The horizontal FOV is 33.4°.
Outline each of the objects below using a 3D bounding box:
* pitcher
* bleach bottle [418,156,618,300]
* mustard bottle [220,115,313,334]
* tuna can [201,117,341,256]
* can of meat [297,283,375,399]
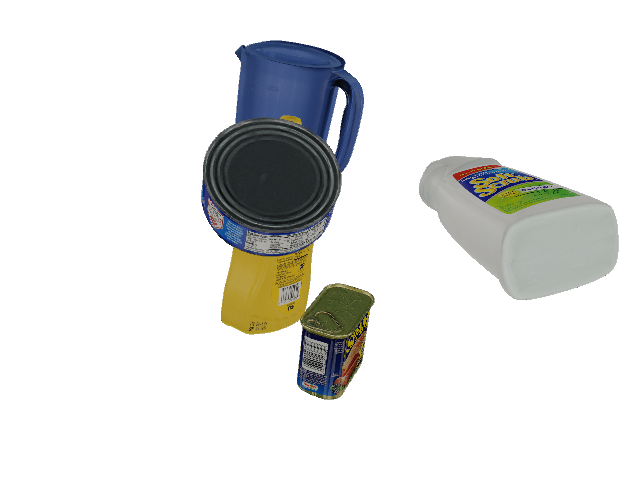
[{"bbox_3d":[-0.043,-0.127,1.375,0.144,0.243,0.149,2,23,-18],"label":"pitcher"},{"bbox_3d":[0.142,-0.026,0.900,0.102,0.068,0.251,-13,20,-15],"label":"bleach bottle"},{"bbox_3d":[-0.039,-0.017,0.955,0.058,0.192,0.096,21,22,32],"label":"mustard bottle"},{"bbox_3d":[-0.032,-0.033,0.667,0.086,0.086,0.034,0,-31,-10],"label":"tuna can"},{"bbox_3d":[0.015,0.108,1.134,0.057,0.084,0.102,16,29,16],"label":"can of meat"}]
